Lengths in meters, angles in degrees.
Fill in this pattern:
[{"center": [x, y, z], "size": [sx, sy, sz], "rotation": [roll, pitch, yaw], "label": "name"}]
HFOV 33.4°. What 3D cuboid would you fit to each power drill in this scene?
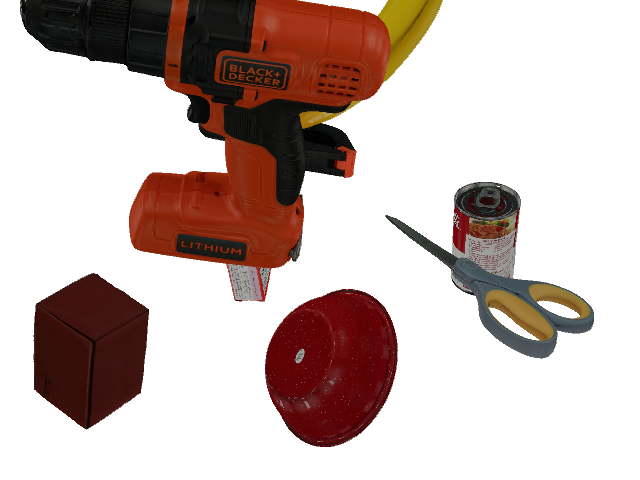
[{"center": [-0.067, -0.063, 0.587], "size": [0.184, 0.057, 0.188], "rotation": [9, -36, -4], "label": "power drill"}]

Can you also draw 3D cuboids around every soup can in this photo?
[{"center": [0.172, -0.001, 1.116], "size": [0.068, 0.102, 0.068], "rotation": [-2, 36, 1], "label": "soup can"}]

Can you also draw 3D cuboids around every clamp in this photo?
[{"center": [-0.039, -0.104, 1.079], "size": [0.120, 0.039, 0.172], "rotation": [-23, 37, -30], "label": "clamp"}]

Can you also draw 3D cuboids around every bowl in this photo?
[{"center": [-0.003, 0.118, 1.048], "size": [0.162, 0.162, 0.055], "rotation": [0, -18, 45], "label": "bowl"}]

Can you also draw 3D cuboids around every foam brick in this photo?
[{"center": [-0.150, 0.071, 0.694], "size": [0.053, 0.078, 0.051], "rotation": [31, 39, 24], "label": "foam brick"}]

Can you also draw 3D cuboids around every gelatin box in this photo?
[{"center": [-0.060, -0.004, 0.892], "size": [0.030, 0.073, 0.089], "rotation": [1, -41, 8], "label": "gelatin box"}]

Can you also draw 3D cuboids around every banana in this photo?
[{"center": [0.046, -0.157, 0.802], "size": [0.070, 0.197, 0.037], "rotation": [4, -35, 46], "label": "banana"}]

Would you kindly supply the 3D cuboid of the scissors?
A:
[{"center": [0.134, 0.026, 0.828], "size": [0.096, 0.016, 0.202], "rotation": [-5, 32, -22], "label": "scissors"}]
